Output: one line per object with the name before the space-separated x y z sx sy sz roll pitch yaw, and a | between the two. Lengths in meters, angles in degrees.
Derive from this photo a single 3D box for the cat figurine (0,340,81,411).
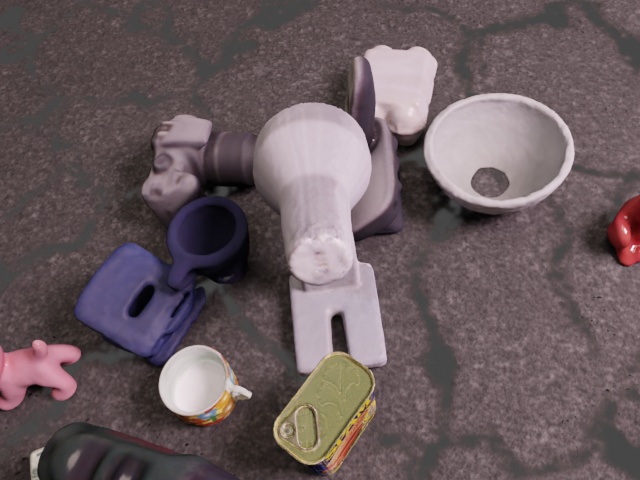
cat figurine | -0.340 0.133 0.607 0.128 0.118 0.067 -14 57 1

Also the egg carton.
egg carton | 0.097 -0.196 0.766 0.107 0.069 0.150 7 60 13

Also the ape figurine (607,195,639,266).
ape figurine | 0.352 -0.023 0.605 0.077 0.092 0.076 11 61 16

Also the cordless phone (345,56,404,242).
cordless phone | 0.045 -0.097 0.645 0.094 0.185 0.147 -8 58 5

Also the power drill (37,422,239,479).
power drill | -0.100 0.217 0.462 0.229 0.209 0.076 12 62 16

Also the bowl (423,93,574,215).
bowl | 0.207 -0.091 0.680 0.167 0.075 0.167 -4 58 7

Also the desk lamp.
desk lamp | 0.005 0.002 0.574 0.118 0.214 0.203 -10 58 4

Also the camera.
camera | -0.140 -0.095 0.724 0.136 0.101 0.143 2 59 11

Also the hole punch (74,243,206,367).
hole punch | -0.196 0.070 0.638 0.101 0.091 0.109 20 64 20

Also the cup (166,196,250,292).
cup | -0.124 0.021 0.653 0.091 0.095 0.118 20 64 20
